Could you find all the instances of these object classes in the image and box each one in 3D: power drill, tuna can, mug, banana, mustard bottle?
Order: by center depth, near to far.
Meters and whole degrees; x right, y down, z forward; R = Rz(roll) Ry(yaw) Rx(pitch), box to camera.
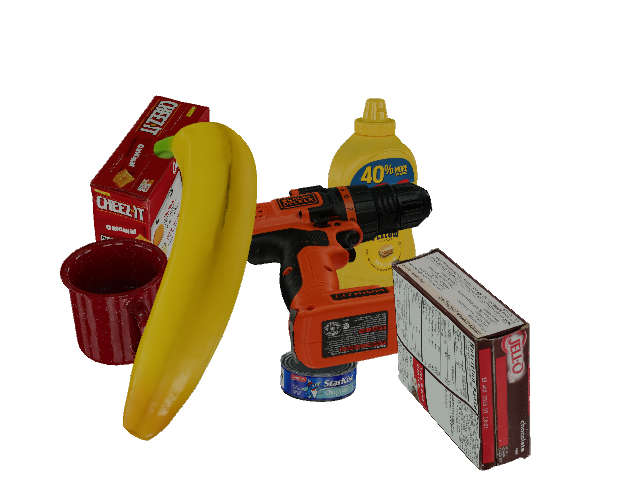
[{"bbox_3d":[-0.059,0.002,0.513,0.037,0.198,0.070,26,-51,-24],"label":"banana"},{"bbox_3d":[0.024,0.018,0.856,0.184,0.057,0.188,-11,33,-10],"label":"power drill"},{"bbox_3d":[-0.172,0.061,0.938,0.093,0.081,0.117,-20,37,-28],"label":"mug"},{"bbox_3d":[0.053,-0.047,1.074,0.096,0.192,0.058,-8,18,-29],"label":"mustard bottle"},{"bbox_3d":[-0.002,0.149,1.187,0.086,0.034,0.086,2,14,-1],"label":"tuna can"}]

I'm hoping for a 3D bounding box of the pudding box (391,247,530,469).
[{"bbox_3d":[0.083,0.068,0.638,0.039,0.090,0.114,-14,27,-19],"label":"pudding box"}]

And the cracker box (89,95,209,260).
[{"bbox_3d":[-0.178,-0.020,1.137,0.072,0.214,0.164,14,43,9],"label":"cracker box"}]
